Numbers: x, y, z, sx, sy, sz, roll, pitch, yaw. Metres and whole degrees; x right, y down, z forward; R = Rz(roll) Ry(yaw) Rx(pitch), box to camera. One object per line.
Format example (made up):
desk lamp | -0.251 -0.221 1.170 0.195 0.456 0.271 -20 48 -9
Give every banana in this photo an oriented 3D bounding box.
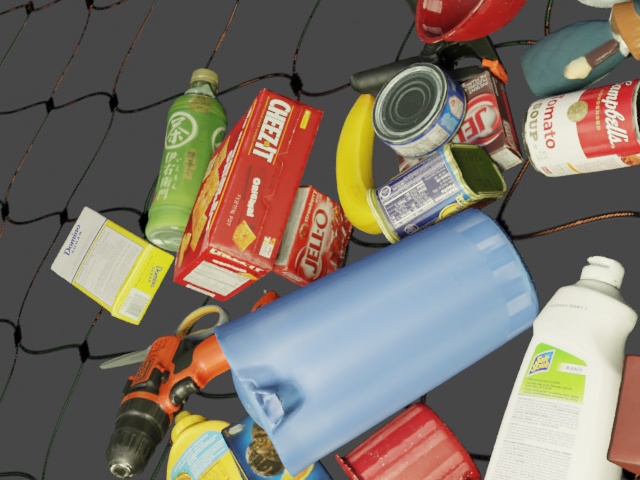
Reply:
banana | 0.045 -0.066 1.047 0.070 0.037 0.198 -37 38 21

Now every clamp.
clamp | 0.117 -0.189 1.053 0.172 0.039 0.120 15 77 39

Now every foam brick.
foam brick | 0.240 0.126 0.743 0.051 0.052 0.078 -1 68 44

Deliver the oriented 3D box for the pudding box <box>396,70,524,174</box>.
pudding box | 0.126 -0.091 0.988 0.114 0.039 0.090 -29 50 30

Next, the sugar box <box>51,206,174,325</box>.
sugar box | -0.252 0.028 1.282 0.176 0.048 0.093 26 86 52

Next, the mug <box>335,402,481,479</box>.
mug | 0.077 0.186 0.827 0.081 0.093 0.117 -36 33 -8

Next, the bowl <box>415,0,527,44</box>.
bowl | 0.155 -0.245 0.985 0.162 0.055 0.162 -50 27 36

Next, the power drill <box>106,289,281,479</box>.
power drill | -0.113 0.133 1.017 0.188 0.057 0.184 -25 27 24

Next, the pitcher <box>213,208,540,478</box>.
pitcher | 0.046 0.074 0.863 0.242 0.145 0.149 -28 45 -5

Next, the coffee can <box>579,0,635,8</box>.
coffee can | 0.245 -0.289 0.938 0.103 0.102 0.140 -33 48 27

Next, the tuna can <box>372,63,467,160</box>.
tuna can | 0.090 -0.120 0.983 0.086 0.033 0.086 -22 53 32

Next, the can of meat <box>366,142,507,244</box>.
can of meat | 0.102 -0.040 0.909 0.084 0.101 0.057 -32 78 27

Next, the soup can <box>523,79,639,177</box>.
soup can | 0.226 -0.091 0.870 0.102 0.068 0.068 -7 63 42

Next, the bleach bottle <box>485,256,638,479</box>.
bleach bottle | 0.186 0.132 0.786 0.103 0.068 0.250 4 68 45

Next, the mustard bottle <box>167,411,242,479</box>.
mustard bottle | -0.096 0.227 1.005 0.096 0.058 0.192 -50 43 8

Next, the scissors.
scissors | -0.173 0.137 1.164 0.202 0.016 0.096 -31 49 28

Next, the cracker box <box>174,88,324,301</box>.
cracker box | -0.079 -0.038 1.064 0.214 0.072 0.164 146 143 -70

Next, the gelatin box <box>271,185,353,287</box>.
gelatin box | -0.007 0.001 1.038 0.030 0.073 0.089 2 68 43
